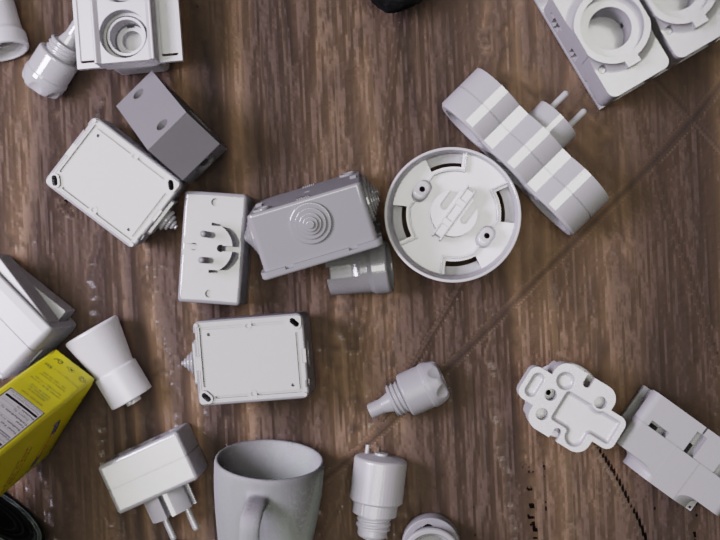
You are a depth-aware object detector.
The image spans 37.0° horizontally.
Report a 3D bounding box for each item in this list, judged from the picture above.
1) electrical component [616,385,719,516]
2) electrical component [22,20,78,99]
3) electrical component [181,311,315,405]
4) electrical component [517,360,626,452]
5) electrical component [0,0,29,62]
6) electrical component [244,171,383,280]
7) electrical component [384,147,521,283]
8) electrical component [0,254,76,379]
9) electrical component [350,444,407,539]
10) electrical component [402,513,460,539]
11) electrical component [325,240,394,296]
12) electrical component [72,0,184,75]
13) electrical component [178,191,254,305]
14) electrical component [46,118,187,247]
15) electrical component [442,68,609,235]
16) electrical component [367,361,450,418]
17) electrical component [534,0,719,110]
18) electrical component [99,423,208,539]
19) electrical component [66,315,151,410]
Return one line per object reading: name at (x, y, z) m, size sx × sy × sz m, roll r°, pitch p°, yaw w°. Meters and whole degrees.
electrical component at (0.233, 0.135, 0.793) m, size 0.089 × 0.050 × 0.055 m, roll 36°, pitch 92°, yaw 3°
electrical component at (-0.230, -0.163, 0.821) m, size 0.035 × 0.035 × 0.061 m, roll 39°, pitch 105°, yaw 2°
electrical component at (-0.084, 0.065, 0.805) m, size 0.096 × 0.061 × 0.061 m, roll -5°, pitch 90°, yaw 3°
electrical component at (0.153, 0.098, 0.794) m, size 0.078 × 0.057 × 0.058 m, roll 31°, pitch 92°, yaw 3°
electrical component at (-0.280, -0.189, 0.827) m, size 0.040 × 0.040 × 0.046 m, roll -16°, pitch 83°, yaw 3°
electrical component at (-0.033, -0.035, 0.784) m, size 0.100 × 0.099 × 0.048 m, roll -17°, pitch 101°, yaw 3°
electrical component at (0.068, -0.040, 0.795) m, size 0.099 × 0.064 × 0.099 m, roll 0°, pitch 90°, yaw 3°
electrical component at (-0.270, 0.026, 0.814) m, size 0.061 × 0.062 × 0.096 m, roll -45°, pitch 88°, yaw 2°
electrical component at (0.012, 0.173, 0.810) m, size 0.040 × 0.040 × 0.078 m, roll 7°, pitch 91°, yaw 3°
electrical component at (0.053, 0.207, 0.800) m, size 0.045 × 0.055 × 0.045 m, roll 0°, pitch 90°, yaw 3°
electrical component at (0.000, 0.000, 0.812) m, size 0.046 × 0.040 × 0.040 m, roll -7°, pitch 90°, yaw 9°
electrical component at (-0.173, -0.211, 0.808) m, size 0.079 × 0.063 × 0.121 m, roll -4°, pitch 90°, yaw 3°
electrical component at (-0.110, -0.016, 0.798) m, size 0.047 × 0.076 × 0.083 m, roll 4°, pitch 90°, yaw 3°
electrical component at (-0.176, -0.062, 0.813) m, size 0.096 × 0.061 × 0.061 m, roll 38°, pitch 92°, yaw -5°
electrical component at (0.134, -0.099, 0.797) m, size 0.074 × 0.052 × 0.138 m, roll -45°, pitch 88°, yaw 2°
electrical component at (0.035, 0.094, 0.812) m, size 0.061 × 0.035 × 0.035 m, roll -25°, pitch 89°, yaw 5°
electrical component at (0.179, -0.228, 0.791) m, size 0.105 × 0.060 × 0.186 m, roll -30°, pitch 88°, yaw 3°
electrical component at (-0.148, 0.166, 0.815) m, size 0.066 × 0.047 × 0.076 m, roll -25°, pitch 90°, yaw 2°
electrical component at (-0.189, 0.073, 0.821) m, size 0.044 × 0.044 × 0.065 m, roll -30°, pitch 94°, yaw 3°
